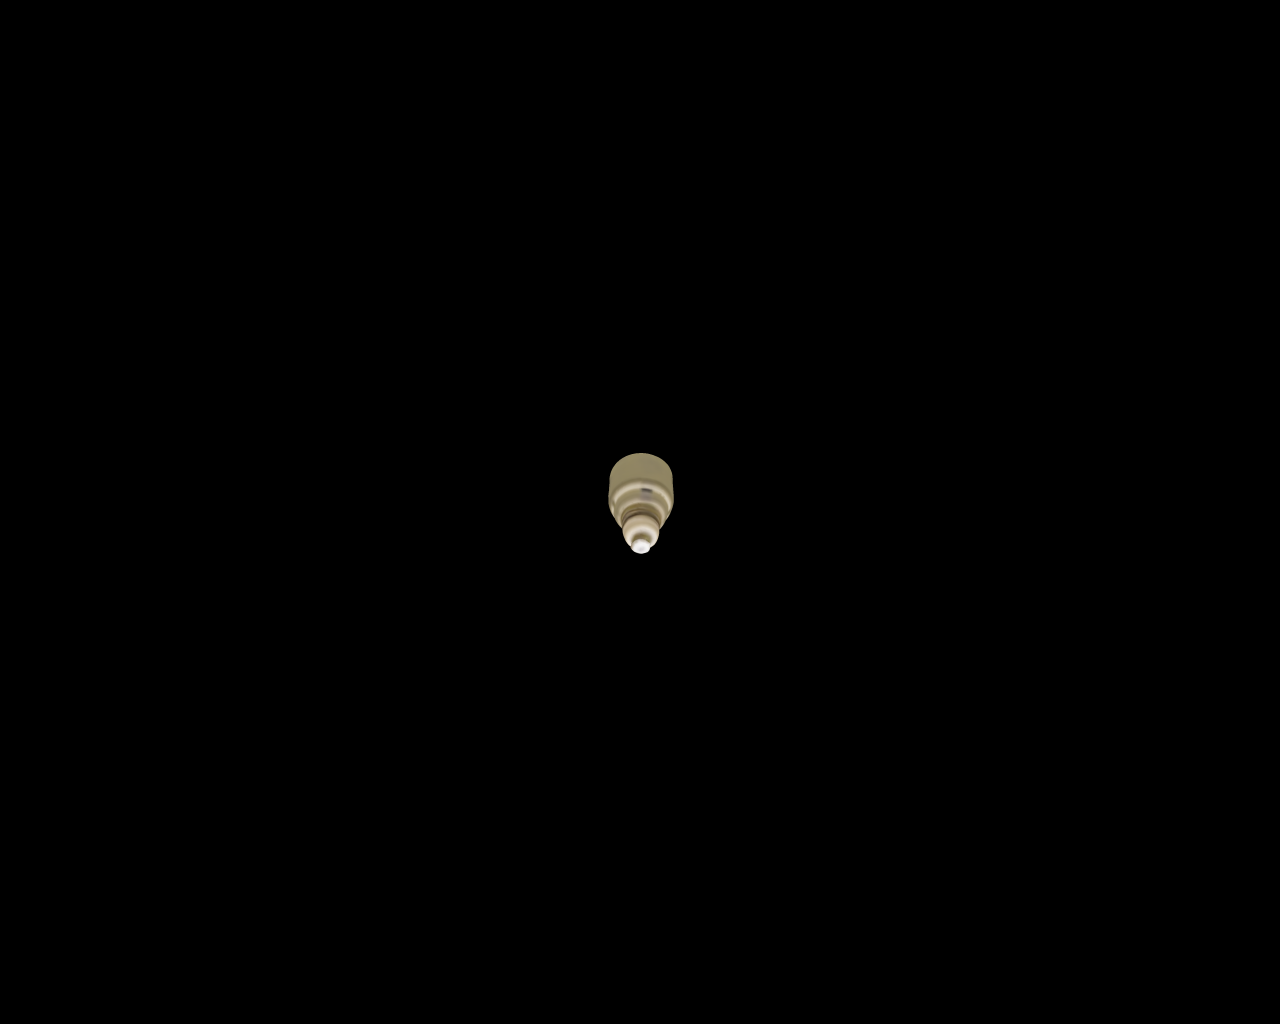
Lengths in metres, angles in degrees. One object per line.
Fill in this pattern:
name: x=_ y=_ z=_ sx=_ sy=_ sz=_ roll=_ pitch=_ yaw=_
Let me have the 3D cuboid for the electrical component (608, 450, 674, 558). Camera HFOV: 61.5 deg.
electrical component: x=0.001 y=-0.003 z=0.650 sx=0.040 sy=0.040 sz=0.078 roll=0 pitch=39 yaw=0
